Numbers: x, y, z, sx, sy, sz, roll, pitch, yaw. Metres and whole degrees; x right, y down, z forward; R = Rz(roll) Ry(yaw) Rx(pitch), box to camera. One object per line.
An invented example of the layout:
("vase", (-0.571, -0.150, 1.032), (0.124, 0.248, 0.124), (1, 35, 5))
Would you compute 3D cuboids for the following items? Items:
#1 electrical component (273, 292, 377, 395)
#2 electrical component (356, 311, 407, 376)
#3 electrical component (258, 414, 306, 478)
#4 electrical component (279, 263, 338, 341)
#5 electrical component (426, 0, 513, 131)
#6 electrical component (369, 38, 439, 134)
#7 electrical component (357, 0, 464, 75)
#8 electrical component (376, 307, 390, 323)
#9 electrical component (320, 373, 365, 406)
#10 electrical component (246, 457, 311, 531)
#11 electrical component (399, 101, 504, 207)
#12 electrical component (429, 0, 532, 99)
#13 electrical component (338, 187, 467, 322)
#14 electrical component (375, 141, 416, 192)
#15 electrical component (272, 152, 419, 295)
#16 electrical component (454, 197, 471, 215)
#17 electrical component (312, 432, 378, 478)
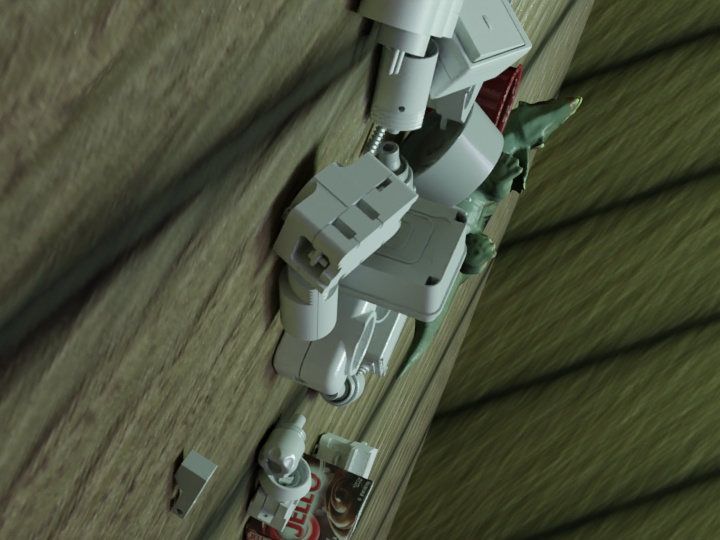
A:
("electrical component", (-0.024, 0.050, 0.886), (0.053, 0.059, 0.095), (82, 31, -70))
("electrical component", (0.007, 0.057, 1.056), (0.061, 0.061, 0.096), (83, 29, -69))
("electrical component", (-0.064, 0.151, 0.946), (0.061, 0.035, 0.035), (-61, 167, -47))
("electrical component", (-0.038, 0.013, 0.787), (0.081, 0.043, 0.043), (95, 19, -56))
("electrical component", (0.087, -0.199, 0.965), (0.078, 0.063, 0.121), (93, 20, -59))
("electrical component", (0.033, -0.143, 0.852), (0.043, 0.043, 0.081), (-58, 165, -47))
("electrical component", (0.034, -0.175, 0.767), (0.138, 0.052, 0.073), (-37, 146, -72))
("electrical component", (0.000, 0.000, 0.969), (0.099, 0.064, 0.099), (10, 90, -71))
("electrical component", (-0.021, 0.115, 1.073), (0.062, 0.043, 0.043), (-18, 128, -75))
("electrical component", (-0.071, 0.196, 0.968), (0.066, 0.048, 0.055), (-57, 172, -48))
("electrical component", (0.085, -0.103, 1.005), (0.108, 0.060, 0.108), (-40, -156, 22))
("electrical component", (0.092, -0.189, 0.873), (0.096, 0.061, 0.061), (-25, 176, -37))
("electrical component", (0.021, -0.016, 0.842), (0.057, 0.113, 0.078), (88, 25, -58))
("electrical component", (0.025, -0.082, 0.928), (0.062, 0.048, 0.048), (88, 23, -47))
("electrical component", (-0.013, -0.036, 0.742), (0.089, 0.056, 0.050), (-41, 168, -38))
("electrical component", (0.078, -0.082, 1.105), (0.044, 0.079, 0.077), (-45, 156, -40))
("electrical component", (-0.019, 0.213, 1.216), (0.081, 0.064, 0.042), (22, 87, -80))
